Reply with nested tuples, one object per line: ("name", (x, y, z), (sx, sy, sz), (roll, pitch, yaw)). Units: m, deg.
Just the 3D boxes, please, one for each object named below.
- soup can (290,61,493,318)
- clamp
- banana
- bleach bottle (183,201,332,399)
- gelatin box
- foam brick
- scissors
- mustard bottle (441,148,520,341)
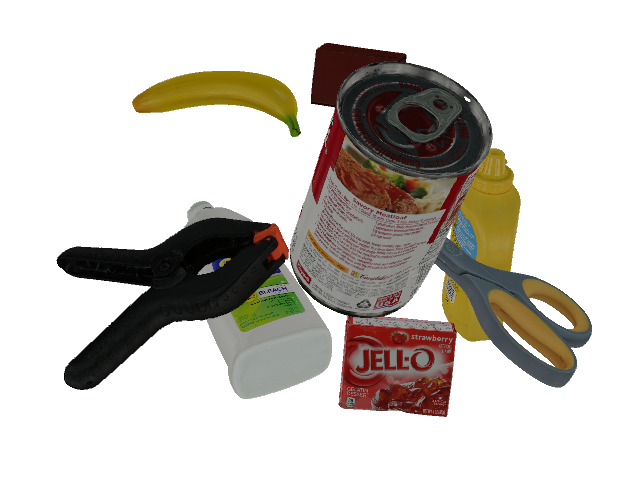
("soup can", (0.029, -0.020, 0.483), (0.068, 0.068, 0.102), (0, -39, -17))
("clamp", (-0.105, 0.037, 0.729), (0.171, 0.120, 0.039), (-15, -36, 12))
("banana", (-0.106, -0.156, 1.157), (0.198, 0.037, 0.069), (9, 46, 18))
("bleach bottle", (-0.083, 0.041, 1.043), (0.102, 0.068, 0.251), (-16, 40, -20))
("gelatin box", (0.062, 0.101, 0.862), (0.089, 0.073, 0.030), (5, 14, 2))
("foam brick", (0.035, -0.147, 0.970), (0.078, 0.051, 0.053), (10, 18, 10))
("scissors", (0.097, 0.012, 0.682), (0.096, 0.016, 0.202), (-9, 50, -45))
("mustard bottle", (0.157, -0.002, 1.034), (0.058, 0.192, 0.096), (-3, 35, -6))
